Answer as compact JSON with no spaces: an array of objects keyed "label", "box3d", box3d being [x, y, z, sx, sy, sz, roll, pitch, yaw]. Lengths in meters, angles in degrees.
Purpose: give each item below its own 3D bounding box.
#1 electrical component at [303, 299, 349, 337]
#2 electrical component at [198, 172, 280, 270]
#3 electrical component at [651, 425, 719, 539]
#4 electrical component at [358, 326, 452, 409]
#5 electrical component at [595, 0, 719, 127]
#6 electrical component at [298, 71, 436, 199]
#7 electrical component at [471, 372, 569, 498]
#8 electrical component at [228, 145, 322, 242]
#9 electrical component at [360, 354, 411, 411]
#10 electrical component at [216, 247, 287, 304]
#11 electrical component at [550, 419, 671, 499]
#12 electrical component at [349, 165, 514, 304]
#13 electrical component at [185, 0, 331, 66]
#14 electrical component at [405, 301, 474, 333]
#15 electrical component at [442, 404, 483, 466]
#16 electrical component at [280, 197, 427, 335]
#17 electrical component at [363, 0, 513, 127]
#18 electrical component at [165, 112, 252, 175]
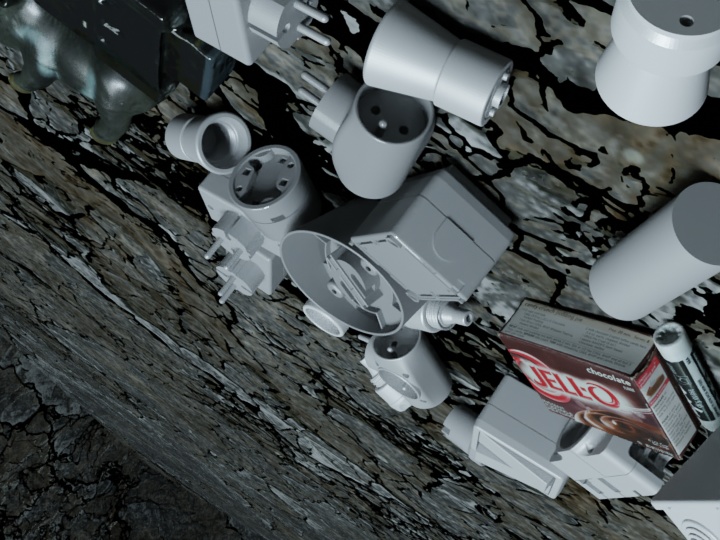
[{"label":"electrical component","box3d":[-0.018,0.025,0.877,0.040,0.046,0.040,32,160,13]},{"label":"electrical component","box3d":[-0.087,-0.033,0.818,0.083,0.075,0.047,29,159,20]},{"label":"electrical component","box3d":[0.228,0.120,0.607,0.048,0.100,0.100,51,160,-1]},{"label":"electrical component","box3d":[0.031,0.073,0.908,0.079,0.044,0.077,20,155,39]},{"label":"electrical component","box3d":[0.115,-0.087,0.404,0.045,0.045,0.055,31,159,15]},{"label":"electrical component","box3d":[-0.002,-0.084,0.608,0.079,0.043,0.077,36,160,4]},{"label":"electrical component","box3d":[0.139,0.138,0.847,0.096,0.061,0.061,30,159,16]},{"label":"electrical component","box3d":[-0.058,-0.053,0.760,0.055,0.055,0.047,23,160,33]},{"label":"electrical component","box3d":[0.026,0.100,0.993,0.061,0.035,0.035,42,160,-8]},{"label":"electrical component","box3d":[-0.094,-0.005,0.894,0.047,0.075,0.083,34,160,8]},{"label":"electrical component","box3d":[0.179,0.126,0.769,0.056,0.050,0.089,37,160,-3]},{"label":"electrical component","box3d":[0.042,-0.022,0.660,0.062,0.061,0.096,41,168,-13]},{"label":"electrical component","box3d":[-0.047,-0.139,0.554,0.077,0.047,0.065,31,160,15]},{"label":"electrical component","box3d":[0.056,0.029,0.783,0.061,0.035,0.035,13,150,44]},{"label":"electrical component","box3d":[0.102,0.147,0.965,0.046,0.040,0.040,33,161,30]},{"label":"electrical component","box3d":[0.000,0.000,0.746,0.099,0.064,0.099,35,145,29]},{"label":"electrical component","box3d":[0.040,-0.097,0.517,0.065,0.044,0.044,27,159,12]},{"label":"electrical component","box3d":[-0.113,-0.094,0.778,0.065,0.044,0.044,17,153,53]}]
